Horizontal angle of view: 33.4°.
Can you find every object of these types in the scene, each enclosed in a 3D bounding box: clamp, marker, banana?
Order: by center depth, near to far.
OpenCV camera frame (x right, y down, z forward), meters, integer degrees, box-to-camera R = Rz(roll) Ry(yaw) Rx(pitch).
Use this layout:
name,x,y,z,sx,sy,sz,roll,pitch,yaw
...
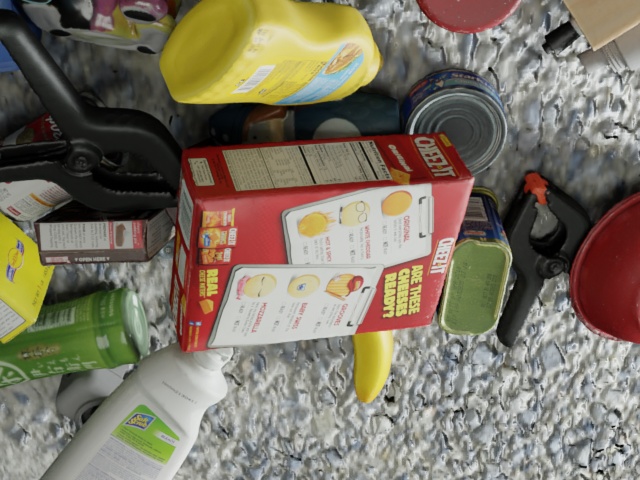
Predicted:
name,x,y,z,sx,sy,sz,roll,pitch,yaw
clamp,-0.175,-0.076,0.775,0.209,0.036,0.165,15,132,-26
marker,0.222,-0.182,0.816,0.121,0.020,0.020,-36,117,20
clamp,0.212,0.017,0.935,0.120,0.039,0.171,-13,126,-6
banana,0.028,0.067,0.965,0.070,0.037,0.197,-21,121,16

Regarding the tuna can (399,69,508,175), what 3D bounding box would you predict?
name,x,y,z,sx,sy,sz,roll,pitch,yaw
tuna can,0.108,-0.092,0.863,0.086,0.033,0.086,0,123,-1

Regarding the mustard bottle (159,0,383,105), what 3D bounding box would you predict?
name,x,y,z,sx,sy,sz,roll,pitch,yaw
mustard bottle,-0.017,-0.134,0.770,0.096,0.058,0.191,-37,160,36

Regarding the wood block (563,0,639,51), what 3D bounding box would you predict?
name,x,y,z,sx,sy,sz,roll,pitch,yaw
wood block,0.254,-0.230,0.733,0.206,0.090,0.090,-32,101,19

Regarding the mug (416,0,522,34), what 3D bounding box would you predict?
name,x,y,z,sx,sy,sz,roll,pitch,yaw
mug,0.103,-0.209,0.758,0.093,0.081,0.117,-1,123,-1

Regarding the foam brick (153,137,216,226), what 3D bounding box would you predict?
name,x,y,z,sx,sy,sz,roll,pitch,yaw
foam brick,-0.096,-0.036,0.877,0.053,0.051,0.078,-25,107,12

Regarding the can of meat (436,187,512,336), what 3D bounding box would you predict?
name,x,y,z,sx,sy,sz,roll,pitch,yaw
can of meat,0.125,0.019,0.906,0.057,0.084,0.102,3,123,-3

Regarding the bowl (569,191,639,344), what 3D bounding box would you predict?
name,x,y,z,sx,sy,sz,roll,pitch,yaw
bowl,0.299,0.034,0.915,0.162,0.055,0.162,-8,121,-13

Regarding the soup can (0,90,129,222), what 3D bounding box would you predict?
name,x,y,z,sx,sy,sz,roll,pitch,yaw
soup can,-0.214,-0.066,0.855,0.102,0.068,0.068,-27,119,16

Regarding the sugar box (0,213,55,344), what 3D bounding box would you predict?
name,x,y,z,sx,sy,sz,roll,pitch,yaw
sugar box,-0.301,-0.005,0.878,0.048,0.093,0.176,-32,119,17

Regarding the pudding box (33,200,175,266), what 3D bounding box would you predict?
name,x,y,z,sx,sy,sz,roll,pitch,yaw
pudding box,-0.171,-0.009,0.864,0.090,0.113,0.039,-2,103,3

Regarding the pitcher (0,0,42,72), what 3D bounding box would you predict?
name,x,y,z,sx,sy,sz,roll,pitch,yaw
pitcher,-0.328,-0.154,0.763,0.243,0.145,0.149,-6,158,-1

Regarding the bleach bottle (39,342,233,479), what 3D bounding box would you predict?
name,x,y,z,sx,sy,sz,roll,pitch,yaw
bleach bottle,-0.155,0.177,0.946,0.102,0.068,0.251,32,114,-22

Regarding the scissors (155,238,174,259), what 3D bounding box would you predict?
name,x,y,z,sx,sy,sz,roll,pitch,yaw
scissors,-0.118,0.020,0.941,0.202,0.016,0.096,-19,116,11

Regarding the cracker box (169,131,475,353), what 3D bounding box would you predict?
name,x,y,z,sx,sy,sz,roll,pitch,yaw
cracker box,-0.005,0.001,0.833,0.213,0.072,0.164,-6,135,-17
